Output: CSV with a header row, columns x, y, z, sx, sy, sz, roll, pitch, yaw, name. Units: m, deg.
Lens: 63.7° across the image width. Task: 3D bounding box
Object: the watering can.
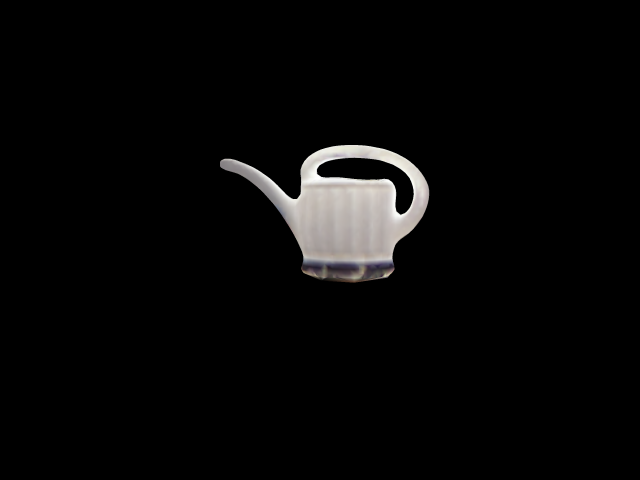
x,y,z,sx,sy,sz,roll,pitch,yaw,name
0.003,-0.043,0.850,0.347,0.224,0.104,1,3,11,watering can
